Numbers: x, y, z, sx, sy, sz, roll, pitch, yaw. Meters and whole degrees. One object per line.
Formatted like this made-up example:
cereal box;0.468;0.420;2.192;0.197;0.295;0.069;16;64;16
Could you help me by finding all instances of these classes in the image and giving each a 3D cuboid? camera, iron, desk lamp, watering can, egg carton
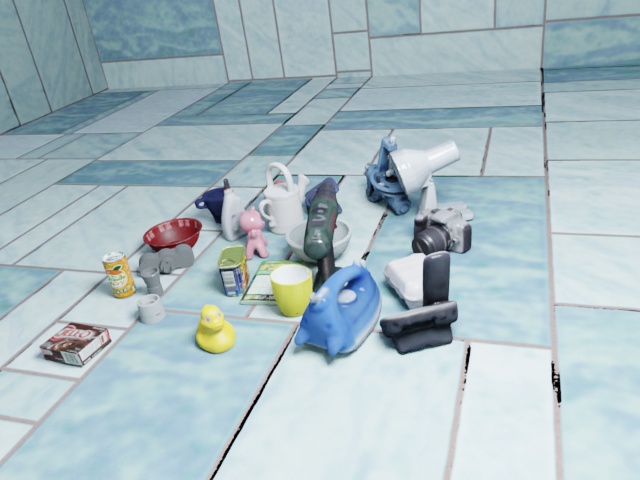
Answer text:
camera;0.272;-0.018;1.376;0.137;0.101;0.142;-27;34;-32
iron;0.051;0.112;1.143;0.118;0.142;0.259;10;33;30
desk lamp;0.289;-0.151;1.500;0.203;0.214;0.117;-9;28;-3
watering can;-0.100;-0.125;1.570;0.100;0.194;0.173;5;30;22
egg carton;0.206;0.087;1.228;0.107;0.069;0.150;-15;29;-14

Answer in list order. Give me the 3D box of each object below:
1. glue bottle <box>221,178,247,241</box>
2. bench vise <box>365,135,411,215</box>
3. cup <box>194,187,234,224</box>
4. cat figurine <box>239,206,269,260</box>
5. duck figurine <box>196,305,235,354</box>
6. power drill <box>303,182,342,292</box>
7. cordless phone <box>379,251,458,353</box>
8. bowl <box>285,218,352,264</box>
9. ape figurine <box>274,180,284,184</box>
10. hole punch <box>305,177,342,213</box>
glue bottle;-0.238;-0.087;1.555;0.078;0.173;0.037;-29;34;-34
bench vise;0.172;-0.195;1.606;0.122;0.220;0.206;-28;34;-33
cup;-0.300;-0.091;1.663;0.118;0.095;0.091;-20;30;-21
cat figurine;-0.175;-0.027;1.488;0.067;0.118;0.127;-10;28;-4
duck figurine;-0.218;0.170;1.163;0.078;0.086;0.104;-22;31;-24
power drill;0.012;0.005;1.283;0.075;0.209;0.229;-3;28;9
cordless phone;0.183;0.107;1.072;0.148;0.185;0.094;-14;28;-11
bowl;0.000;0.010;1.418;0.167;0.075;0.167;-6;28;3
ape figurine;-0.115;-0.136;1.705;0.078;0.092;0.076;-16;29;-15
hole punch;0.006;-0.122;1.648;0.101;0.091;0.108;-13;28;-10
